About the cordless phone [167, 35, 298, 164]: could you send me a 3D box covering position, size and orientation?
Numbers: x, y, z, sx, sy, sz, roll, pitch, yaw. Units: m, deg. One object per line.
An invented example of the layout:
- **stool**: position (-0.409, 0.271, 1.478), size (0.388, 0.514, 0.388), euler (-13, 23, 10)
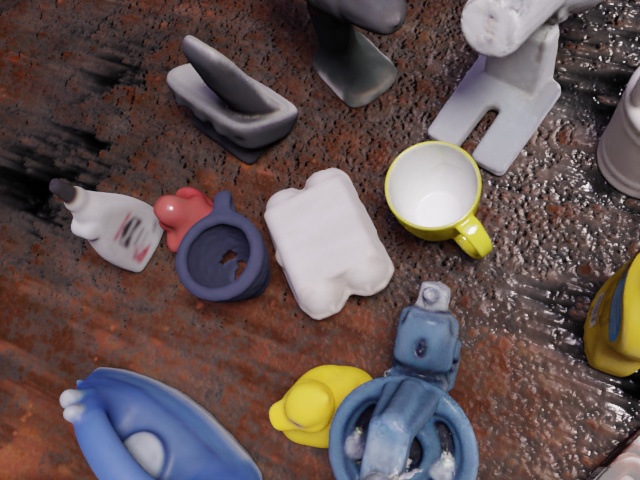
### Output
- **cordless phone**: position (-0.114, -0.177, 0.624), size (0.147, 0.185, 0.094), euler (32, 82, 21)

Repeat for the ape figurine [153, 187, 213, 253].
- **ape figurine**: position (-0.150, -0.024, 0.631), size (0.076, 0.092, 0.078), euler (21, 78, 19)

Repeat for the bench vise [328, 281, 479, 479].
- **bench vise**: position (0.059, 0.130, 0.459), size (0.121, 0.220, 0.207), euler (-7, 70, 11)

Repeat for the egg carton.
- **egg carton**: position (0.005, 0.002, 0.597), size (0.107, 0.069, 0.150), euler (-27, 68, 4)

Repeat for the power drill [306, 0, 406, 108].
- **power drill**: position (0.021, -0.235, 0.599), size (0.075, 0.209, 0.229), euler (-39, 67, -1)

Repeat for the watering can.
- **watering can**: position (0.316, -0.108, 0.492), size (0.101, 0.194, 0.172), euler (-23, 68, 5)

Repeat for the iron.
- **iron**: position (-0.170, 0.201, 0.533), size (0.257, 0.142, 0.119), euler (38, 84, 22)

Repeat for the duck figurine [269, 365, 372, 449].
- **duck figurine**: position (0.001, 0.154, 0.537), size (0.104, 0.086, 0.077), euler (-21, 68, 6)

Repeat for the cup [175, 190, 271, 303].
- **cup**: position (-0.090, 0.016, 0.602), size (0.091, 0.095, 0.118), euler (-7, 70, 12)

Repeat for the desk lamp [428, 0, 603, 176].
- **desk lamp**: position (0.195, -0.200, 0.542), size (0.117, 0.214, 0.203), euler (32, 82, 21)

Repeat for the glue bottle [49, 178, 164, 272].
- **glue bottle**: position (-0.227, -0.023, 0.606), size (0.037, 0.173, 0.078), euler (16, 76, 19)
